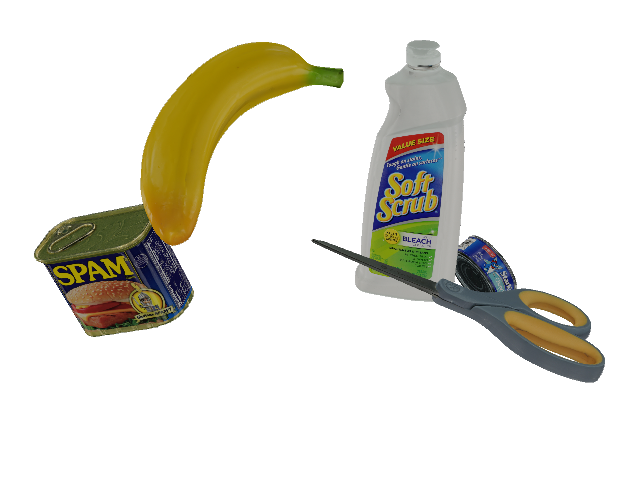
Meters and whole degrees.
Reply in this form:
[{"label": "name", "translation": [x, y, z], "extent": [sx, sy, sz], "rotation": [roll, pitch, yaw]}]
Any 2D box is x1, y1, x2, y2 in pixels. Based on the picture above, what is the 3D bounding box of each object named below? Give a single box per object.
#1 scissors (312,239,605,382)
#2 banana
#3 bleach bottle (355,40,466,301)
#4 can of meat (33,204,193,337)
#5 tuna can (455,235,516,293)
[{"label": "scissors", "translation": [0.099, 0.033, 0.714], "extent": [0.202, 0.016, 0.096], "rotation": [29, 26, 17]}, {"label": "banana", "translation": [-0.057, -0.070, 0.616], "extent": [0.070, 0.037, 0.197], "rotation": [21, 44, 19]}, {"label": "bleach bottle", "translation": [0.086, -0.067, 1.022], "extent": [0.103, 0.251, 0.068], "rotation": [8, 28, 17]}, {"label": "can of meat", "translation": [-0.162, 0.026, 0.849], "extent": [0.102, 0.084, 0.057], "rotation": [-9, 33, 23]}, {"label": "tuna can", "translation": [0.194, 0.038, 1.285], "extent": [0.033, 0.086, 0.086], "rotation": [-36, 10, -15]}]
